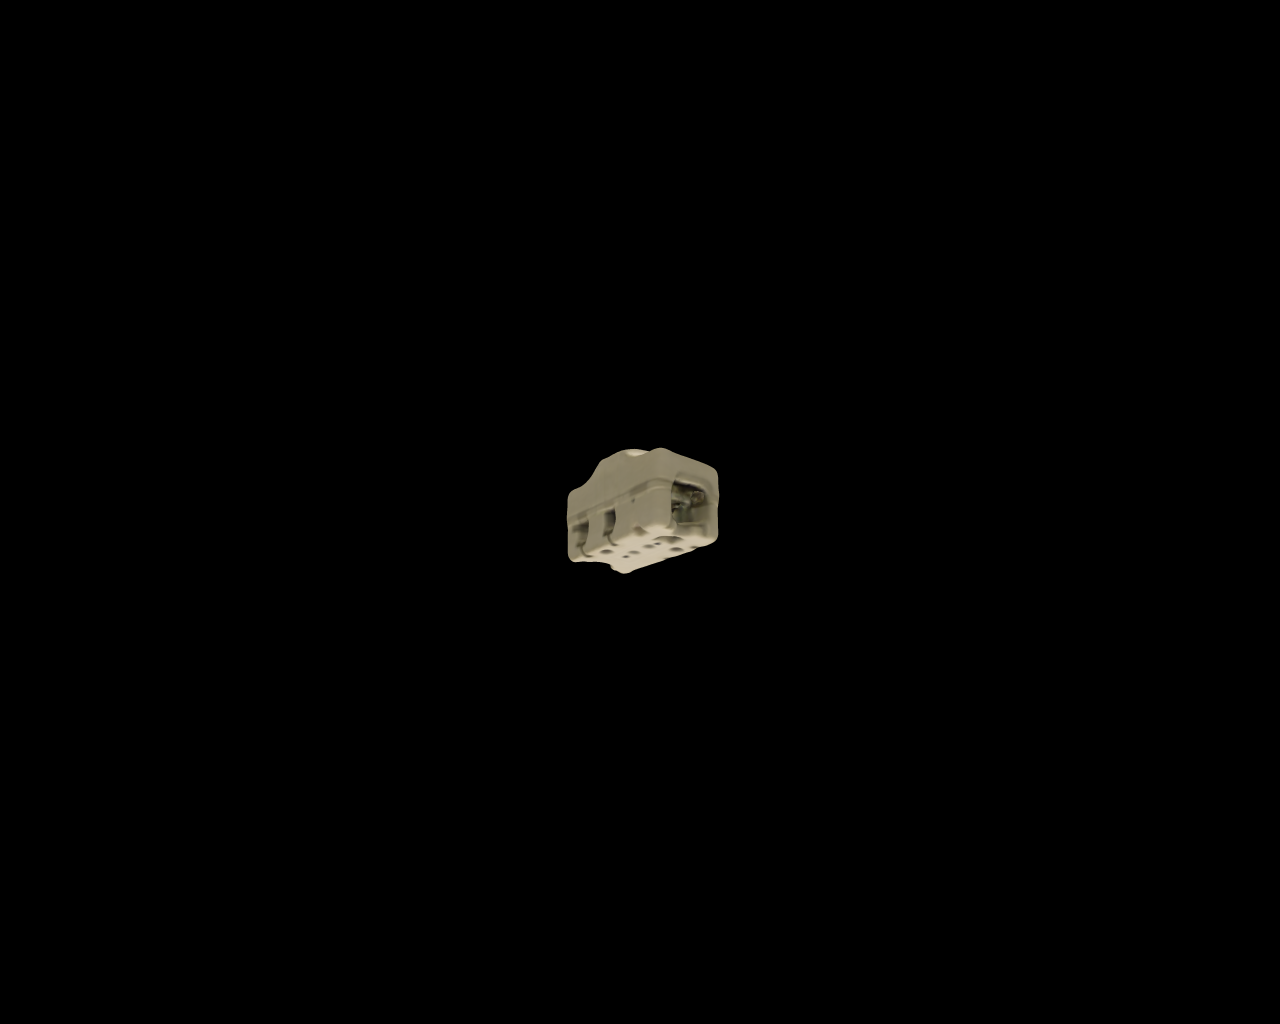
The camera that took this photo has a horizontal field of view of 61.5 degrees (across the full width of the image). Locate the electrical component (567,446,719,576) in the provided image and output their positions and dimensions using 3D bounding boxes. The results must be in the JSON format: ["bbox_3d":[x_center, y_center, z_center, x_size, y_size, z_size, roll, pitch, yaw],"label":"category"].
[{"bbox_3d":[0.001,-0.003,0.650,0.050,0.056,0.089,17,-27,-37],"label":"electrical component"}]
